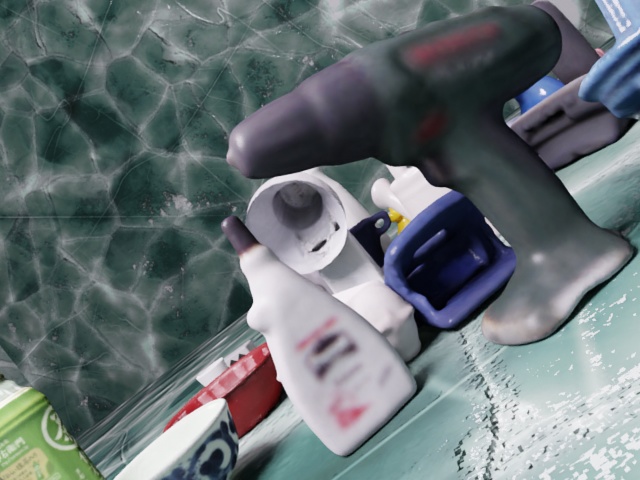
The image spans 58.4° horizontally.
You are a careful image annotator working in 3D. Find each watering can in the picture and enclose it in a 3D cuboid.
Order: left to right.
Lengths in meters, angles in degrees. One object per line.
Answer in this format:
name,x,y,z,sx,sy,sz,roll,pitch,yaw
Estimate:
watering can,0.126,-0.073,0.676,0.172,0.194,0.101,-36,2,34

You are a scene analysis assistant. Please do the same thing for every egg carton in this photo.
egg carton,0.020,0.092,0.501,0.107,0.069,0.150,-38,2,-25

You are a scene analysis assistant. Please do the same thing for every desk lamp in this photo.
desk lamp,0.007,0.003,0.752,0.118,0.213,0.203,-37,2,12

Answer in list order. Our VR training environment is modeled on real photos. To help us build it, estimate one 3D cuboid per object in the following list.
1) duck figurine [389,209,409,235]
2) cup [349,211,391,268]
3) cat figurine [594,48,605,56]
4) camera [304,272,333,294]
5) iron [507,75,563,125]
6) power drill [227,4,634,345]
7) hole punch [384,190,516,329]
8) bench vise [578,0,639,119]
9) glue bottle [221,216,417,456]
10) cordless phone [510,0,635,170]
duck figurine,0.165,-0.049,1.069,0.105,0.086,0.077,-39,2,-36
cup,0.076,0.020,0.881,0.117,0.095,0.092,-37,2,6
cat figurine,0.420,-0.257,0.876,0.128,0.118,0.067,-39,2,-37
camera,-0.060,0.113,1.076,0.143,0.101,0.136,-39,2,-37
iron,0.274,-0.159,0.842,0.259,0.141,0.118,-38,2,-17
power drill,0.088,-0.042,0.366,0.230,0.208,0.075,-38,2,-17
hole punch,0.102,0.016,0.491,0.109,0.091,0.101,-38,2,-14
bench vise,0.194,-0.129,0.307,0.121,0.220,0.208,-37,2,17
glue bottle,-0.012,0.055,0.389,0.078,0.173,0.037,-38,2,-19
cordless phone,0.286,-0.191,0.708,0.094,0.185,0.147,-39,2,-37
